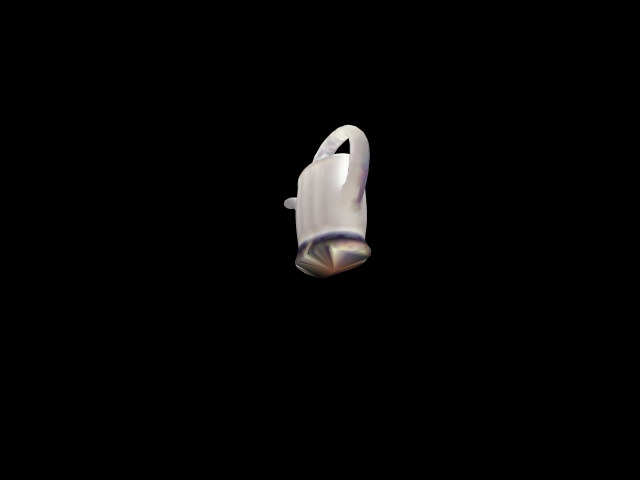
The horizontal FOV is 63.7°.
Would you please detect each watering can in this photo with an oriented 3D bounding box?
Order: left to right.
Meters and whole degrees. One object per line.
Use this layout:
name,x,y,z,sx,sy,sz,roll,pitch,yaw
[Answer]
watering can,0.003,-0.043,0.850,0.104,0.228,0.342,8,-22,-18
